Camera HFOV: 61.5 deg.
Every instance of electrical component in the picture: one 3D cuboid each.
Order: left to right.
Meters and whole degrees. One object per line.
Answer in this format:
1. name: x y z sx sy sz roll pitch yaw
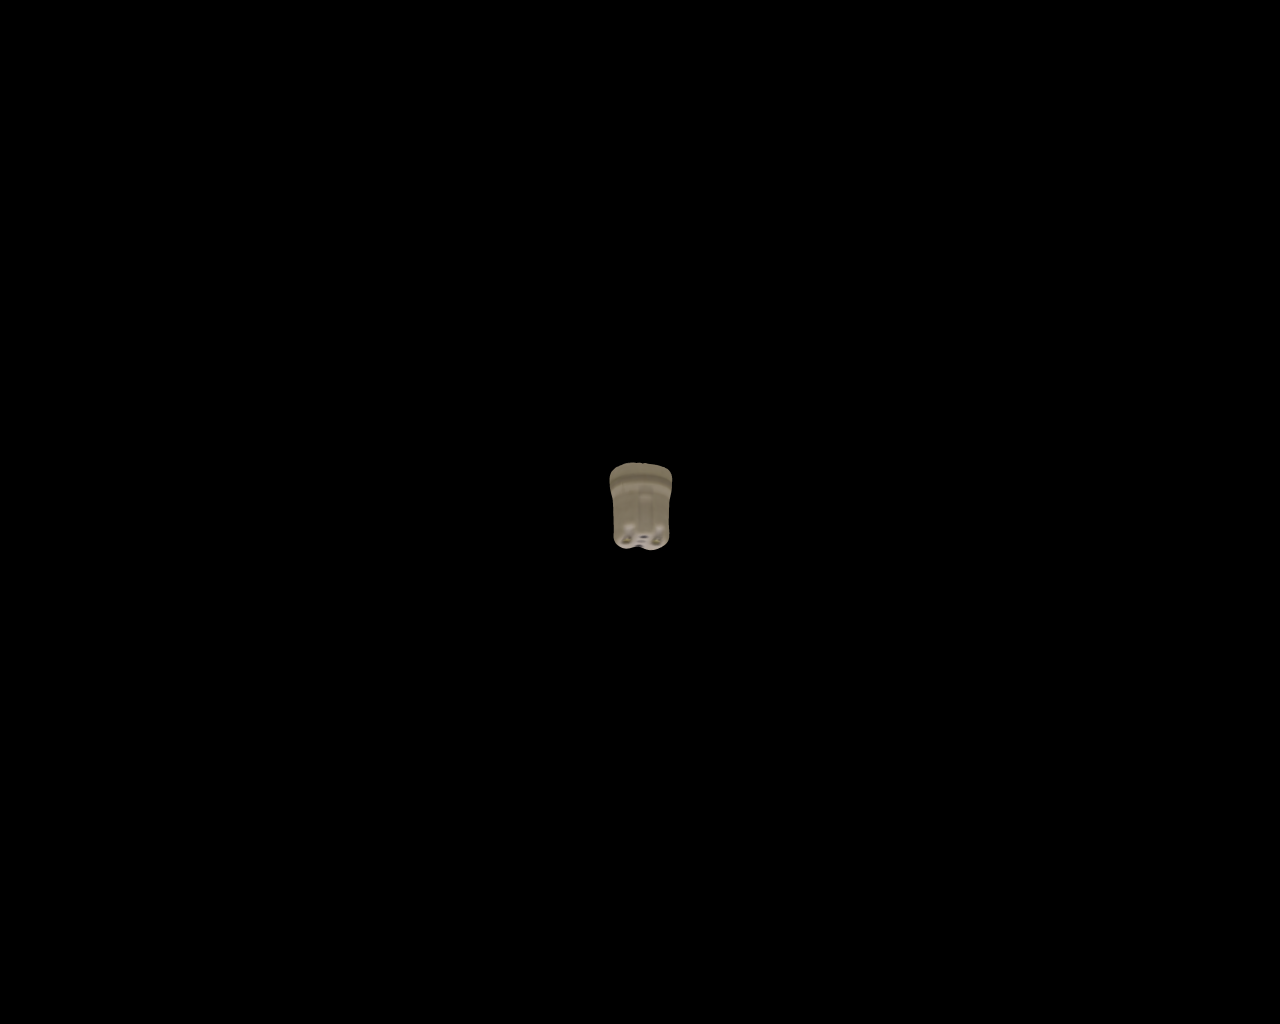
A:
1. electrical component: 0.001 -0.003 0.650 0.040 0.046 0.040 0 -19 0
